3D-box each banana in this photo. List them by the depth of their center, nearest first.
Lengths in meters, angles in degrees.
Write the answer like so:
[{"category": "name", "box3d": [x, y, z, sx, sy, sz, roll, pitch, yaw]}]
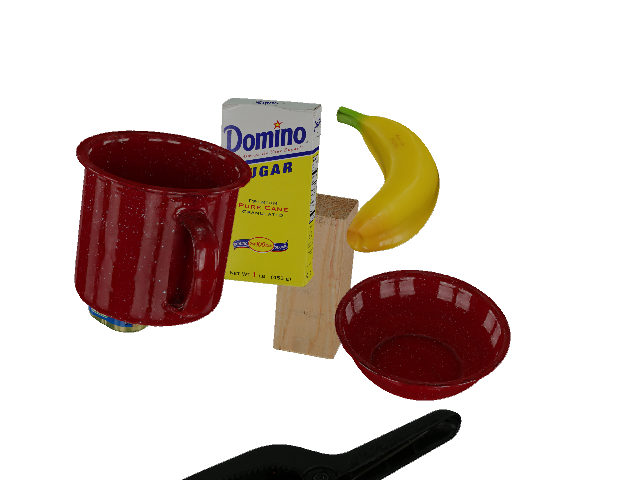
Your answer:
[{"category": "banana", "box3d": [0.048, -0.040, 0.729, 0.069, 0.037, 0.198, 1, 28, -2]}]

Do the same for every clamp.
[{"category": "clamp", "box3d": [0.007, 0.169, 0.731, 0.210, 0.036, 0.164, 1, 29, 9]}]

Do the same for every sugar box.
[{"category": "sugar box", "box3d": [-0.051, -0.047, 1.041, 0.093, 0.176, 0.048, 5, 17, 9]}]

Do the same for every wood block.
[{"category": "wood block", "box3d": [-0.007, 0.047, 1.479, 0.090, 0.206, 0.090, 9, 22, 10]}]

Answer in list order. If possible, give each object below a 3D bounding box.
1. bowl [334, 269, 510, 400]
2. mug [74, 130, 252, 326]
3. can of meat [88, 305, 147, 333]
[{"category": "bowl", "box3d": [0.092, 0.097, 0.993, 0.162, 0.055, 0.162, 2, 37, -2]}, {"category": "mug", "box3d": [-0.083, -0.001, 0.569, 0.093, 0.081, 0.117, -4, 26, -33]}, {"category": "can of meat", "box3d": [-0.138, 0.013, 0.843, 0.057, 0.084, 0.101, 23, 32, 23]}]
